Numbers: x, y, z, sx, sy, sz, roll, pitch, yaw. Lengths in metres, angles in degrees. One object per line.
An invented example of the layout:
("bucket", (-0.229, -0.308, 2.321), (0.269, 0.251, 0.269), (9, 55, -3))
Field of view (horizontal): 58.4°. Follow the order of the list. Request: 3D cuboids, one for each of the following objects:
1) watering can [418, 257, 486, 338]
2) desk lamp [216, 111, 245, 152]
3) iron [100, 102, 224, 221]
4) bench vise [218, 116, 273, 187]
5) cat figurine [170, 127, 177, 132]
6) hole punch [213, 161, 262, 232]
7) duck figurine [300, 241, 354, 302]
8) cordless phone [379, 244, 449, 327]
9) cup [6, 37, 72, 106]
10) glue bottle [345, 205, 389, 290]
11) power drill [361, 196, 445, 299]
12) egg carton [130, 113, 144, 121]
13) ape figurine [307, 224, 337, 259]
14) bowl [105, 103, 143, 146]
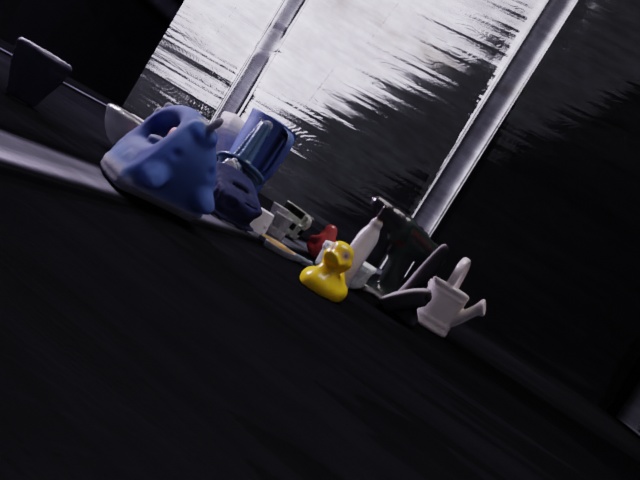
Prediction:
("watering can", (0.316, 0.133, 1.383), (0.173, 0.194, 0.101), (32, 3, 3))
("desk lamp", (-0.222, -0.222, 1.580), (0.203, 0.213, 0.118), (32, 3, -1))
("iron", (-0.214, -0.129, 0.781), (0.119, 0.141, 0.257), (29, 4, -41))
("bench vise", (-0.162, -0.170, 1.267), (0.122, 0.219, 0.207), (31, 3, -19))
("cat figurine", (-0.230, -0.133, 0.920), (0.127, 0.118, 0.067), (34, 3, 37))
("hole punch", (-0.159, -0.081, 1.064), (0.109, 0.091, 0.100), (29, 4, -45))
("duck figurine", (0.022, 0.043, 0.885), (0.077, 0.086, 0.105), (33, 3, 20))
("cordless phone", (0.205, 0.081, 1.189), (0.094, 0.185, 0.148), (32, 3, 9))
("cup", (-0.480, -0.276, 0.972), (0.092, 0.095, 0.118), (31, 3, -3))
("glue bottle", (0.069, 0.016, 0.979), (0.037, 0.173, 0.078), (32, 3, 6))
("power drill", (0.170, 0.037, 1.352), (0.230, 0.208, 0.075), (31, 3, -12))
("egg carton", (-0.403, -0.233, 1.306), (0.151, 0.069, 0.107), (31, 3, -19))
("ape figurine", (0.013, 0.005, 1.400), (0.078, 0.092, 0.076), (31, 3, -3))
("bowl", (-0.336, -0.182, 1.076), (0.167, 0.075, 0.167), (32, 3, -1))
